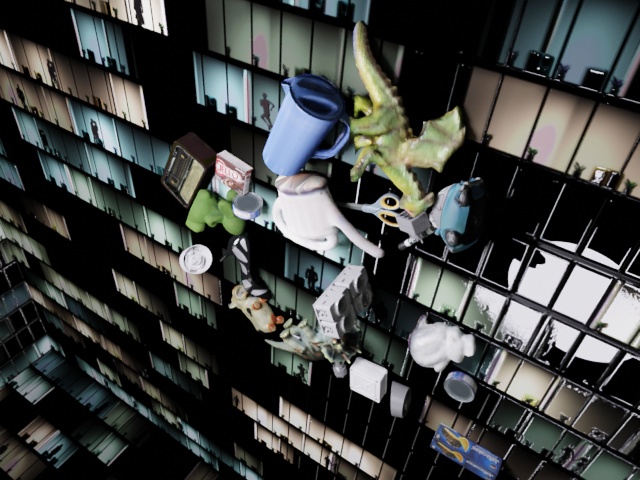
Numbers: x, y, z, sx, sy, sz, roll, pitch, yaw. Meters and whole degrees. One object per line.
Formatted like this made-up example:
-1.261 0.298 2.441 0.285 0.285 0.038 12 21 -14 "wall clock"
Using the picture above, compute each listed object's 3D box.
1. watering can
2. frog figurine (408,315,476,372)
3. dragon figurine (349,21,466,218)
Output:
0.004 -0.066 1.314 0.348 0.106 0.220 11 127 37 "watering can"
0.314 0.277 1.322 0.160 0.123 0.136 18 112 43 "frog figurine"
0.179 -0.238 1.071 0.243 0.124 0.404 5 111 14 "dragon figurine"
